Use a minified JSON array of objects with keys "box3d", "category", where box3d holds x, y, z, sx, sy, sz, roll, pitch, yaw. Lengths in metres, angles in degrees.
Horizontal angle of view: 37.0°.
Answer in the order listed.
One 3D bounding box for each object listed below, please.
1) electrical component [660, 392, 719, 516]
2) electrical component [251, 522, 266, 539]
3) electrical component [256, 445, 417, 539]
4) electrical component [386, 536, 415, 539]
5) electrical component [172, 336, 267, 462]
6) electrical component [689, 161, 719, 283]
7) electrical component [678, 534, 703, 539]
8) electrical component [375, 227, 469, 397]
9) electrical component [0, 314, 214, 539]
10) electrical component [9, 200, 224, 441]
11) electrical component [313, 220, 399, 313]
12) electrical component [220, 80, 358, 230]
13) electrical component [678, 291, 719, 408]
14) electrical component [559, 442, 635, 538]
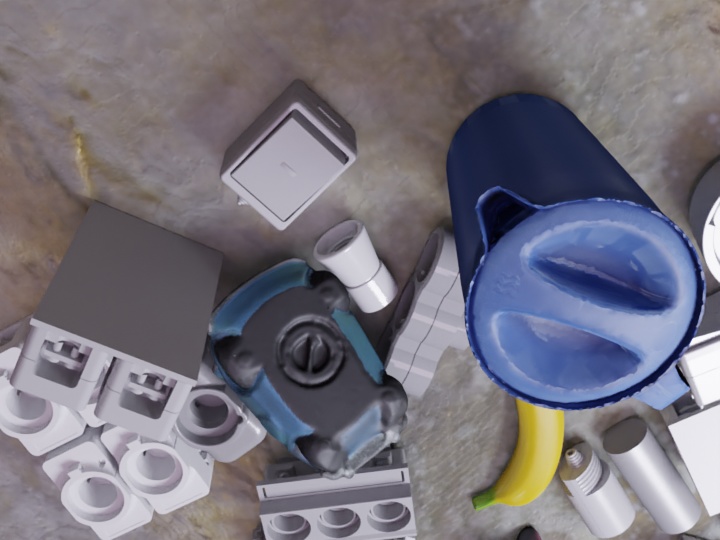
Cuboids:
[{"box3d":[0.328,0.119,0.864,0.150,0.061,0.089,-25,104,10],"category":"electrical component"},{"box3d":[-0.065,0.252,0.933,0.081,0.042,0.063,-7,114,1],"category":"electrical component"},{"box3d":[-0.018,0.187,0.888,0.121,0.063,0.078,-7,124,2],"category":"electrical component"},{"box3d":[0.009,0.263,0.936,0.056,0.050,0.089,15,114,-9],"category":"electrical component"},{"box3d":[-0.118,0.102,0.849,0.054,0.059,0.095,-37,111,15],"category":"electrical component"},{"box3d":[0.297,-0.040,0.791,0.108,0.060,0.108,-1,116,-1],"category":"electrical component"},{"box3d":[0.293,0.307,0.934,0.056,0.108,0.108,17,114,-7],"category":"electrical component"},{"box3d":[0.068,0.039,0.828,0.074,0.052,0.138,20,115,-11],"category":"electrical component"},{"box3d":[-0.209,0.118,0.854,0.105,0.060,0.186,-27,114,11],"category":"electrical component"},{"box3d":[-0.163,0.032,0.743,0.105,0.186,0.060,23,113,-12],"category":"electrical component"},{"box3d":[0.000,0.000,0.814,0.044,0.044,0.065,-30,118,12],"category":"electrical component"},{"box3d":[-0.055,-0.076,0.764,0.062,0.061,0.096,41,108,-19],"category":"electrical component"},{"box3d":[0.278,0.057,0.837,0.096,0.061,0.061,-23,114,9],"category":"electrical component"},{"box3d":[0.195,0.182,0.906,0.043,0.043,0.081,-29,113,12],"category":"electrical component"}]
